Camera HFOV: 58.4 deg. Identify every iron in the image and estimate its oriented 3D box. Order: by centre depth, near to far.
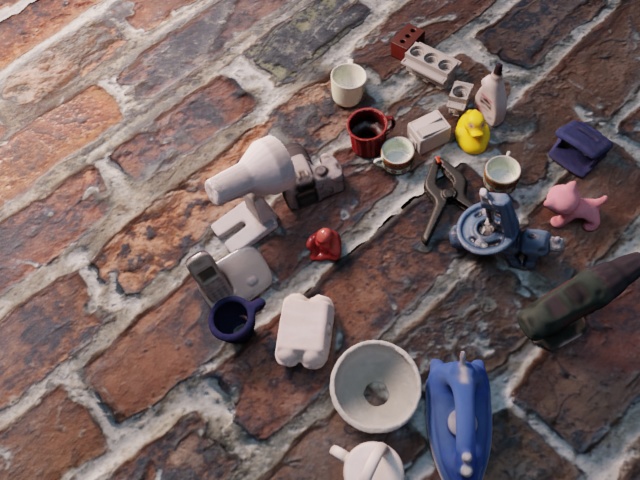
[{"bbox_3d":[0.244,0.321,0.977,0.118,0.141,0.258,-1,63,7],"label":"iron"}]

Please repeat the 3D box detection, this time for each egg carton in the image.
[{"bbox_3d":[-0.028,0.178,1.124,0.107,0.069,0.150,2,64,9],"label":"egg carton"}]

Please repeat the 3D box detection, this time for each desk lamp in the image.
[{"bbox_3d":[-0.146,-0.094,1.196,0.203,0.214,0.117,-38,65,-11],"label":"desk lamp"}]

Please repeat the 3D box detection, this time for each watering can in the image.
[{"bbox_3d":[0.096,0.384,0.934,0.172,0.194,0.101,4,64,10],"label":"watering can"}]

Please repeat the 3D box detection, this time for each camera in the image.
[{"bbox_3d":[-0.031,-0.161,1.278,0.143,0.101,0.136,-22,63,-4],"label":"camera"}]

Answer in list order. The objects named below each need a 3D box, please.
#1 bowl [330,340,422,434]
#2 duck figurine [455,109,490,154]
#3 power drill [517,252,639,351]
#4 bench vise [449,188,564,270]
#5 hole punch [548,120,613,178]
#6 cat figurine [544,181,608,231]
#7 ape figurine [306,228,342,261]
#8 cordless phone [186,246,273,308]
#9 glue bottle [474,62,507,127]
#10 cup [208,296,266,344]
[{"bbox_3d":[0.103,0.275,1.056,0.167,0.075,0.167,-3,63,6],"label":"bowl"},{"bbox_3d":[0.346,-0.257,1.287,0.077,0.086,0.104,-6,63,5],"label":"duck figurine"},{"bbox_3d":[0.449,0.117,1.015,0.230,0.209,0.075,-27,63,-7],"label":"power drill"},{"bbox_3d":[0.360,-0.034,1.096,0.207,0.220,0.121,-3,63,6],"label":"bench vise"},{"bbox_3d":[0.562,-0.210,1.232,0.101,0.091,0.108,-42,66,-14],"label":"hole punch"},{"bbox_3d":[0.511,-0.075,1.155,0.127,0.118,0.067,3,64,9],"label":"cat figurine"},{"bbox_3d":[0.011,0.004,1.194,0.077,0.092,0.076,38,74,23],"label":"ape figurine"},{"bbox_3d":[-0.182,0.060,1.139,0.148,0.185,0.094,-35,64,-10],"label":"cordless phone"},{"bbox_3d":[0.383,-0.330,1.269,0.037,0.173,0.078,-38,65,-12],"label":"glue bottle"},{"bbox_3d":[-0.154,0.161,1.135,0.118,0.095,0.091,-31,64,-8],"label":"cup"}]
